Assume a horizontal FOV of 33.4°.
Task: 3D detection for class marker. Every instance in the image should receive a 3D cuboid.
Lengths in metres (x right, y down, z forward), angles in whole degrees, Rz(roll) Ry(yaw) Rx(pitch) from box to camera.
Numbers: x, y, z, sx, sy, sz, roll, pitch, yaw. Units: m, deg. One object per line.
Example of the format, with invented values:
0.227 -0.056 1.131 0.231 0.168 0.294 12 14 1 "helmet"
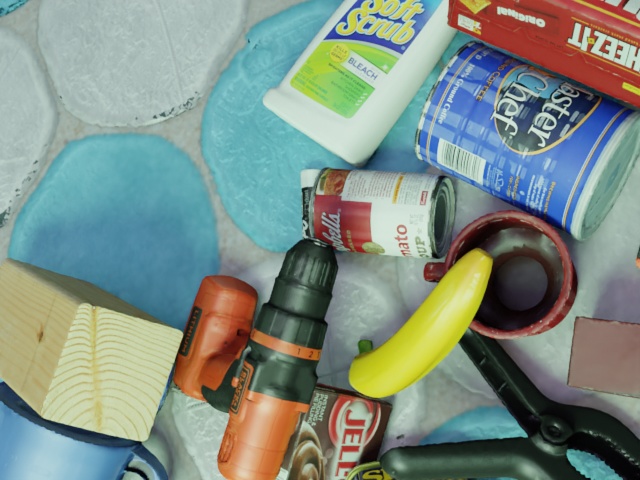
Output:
-0.006 0.001 0.897 0.020 0.020 0.121 -5 81 21 "marker"

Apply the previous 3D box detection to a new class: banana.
0.064 0.072 0.778 0.198 0.037 0.069 136 142 -55 "banana"

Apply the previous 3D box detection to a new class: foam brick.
0.211 0.084 0.767 0.053 0.078 0.051 7 86 22 "foam brick"

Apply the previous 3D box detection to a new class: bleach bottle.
0.064 -0.188 0.876 0.103 0.068 0.251 35 93 21 "bleach bottle"

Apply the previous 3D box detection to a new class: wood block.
-0.205 0.084 0.872 0.206 0.090 0.091 16 86 58 "wood block"

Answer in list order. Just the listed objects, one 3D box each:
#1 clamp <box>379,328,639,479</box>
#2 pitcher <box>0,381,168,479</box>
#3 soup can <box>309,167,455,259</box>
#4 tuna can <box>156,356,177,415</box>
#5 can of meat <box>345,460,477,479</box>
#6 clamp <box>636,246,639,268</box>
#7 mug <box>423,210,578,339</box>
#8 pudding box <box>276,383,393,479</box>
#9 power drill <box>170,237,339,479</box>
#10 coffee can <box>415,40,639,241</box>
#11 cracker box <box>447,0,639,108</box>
0.162 0.139 0.777 0.210 0.036 0.164 20 45 6 "clamp"
-0.243 0.252 0.901 0.149 0.144 0.243 27 97 50 "pitcher"
0.050 -0.022 0.852 0.102 0.068 0.068 5 84 21 "soup can"
-0.153 0.110 0.907 0.086 0.033 0.086 -39 43 49 "tuna can"
0.072 0.201 0.783 0.102 0.084 0.057 -12 105 1 "can of meat"
0.306 -0.028 0.767 0.120 0.039 0.172 45 108 19 "clamp"
0.136 0.030 0.803 0.117 0.081 0.093 1 83 21 "mug"
0.001 0.170 0.829 0.039 0.089 0.113 17 89 50 "pudding box"
-0.053 0.078 0.822 0.057 0.188 0.184 19 90 -21 "power drill"
0.157 -0.076 0.799 0.140 0.102 0.103 29 93 23 "coffee can"
0.216 -0.211 0.764 0.164 0.072 0.213 28 61 22 "cracker box"
